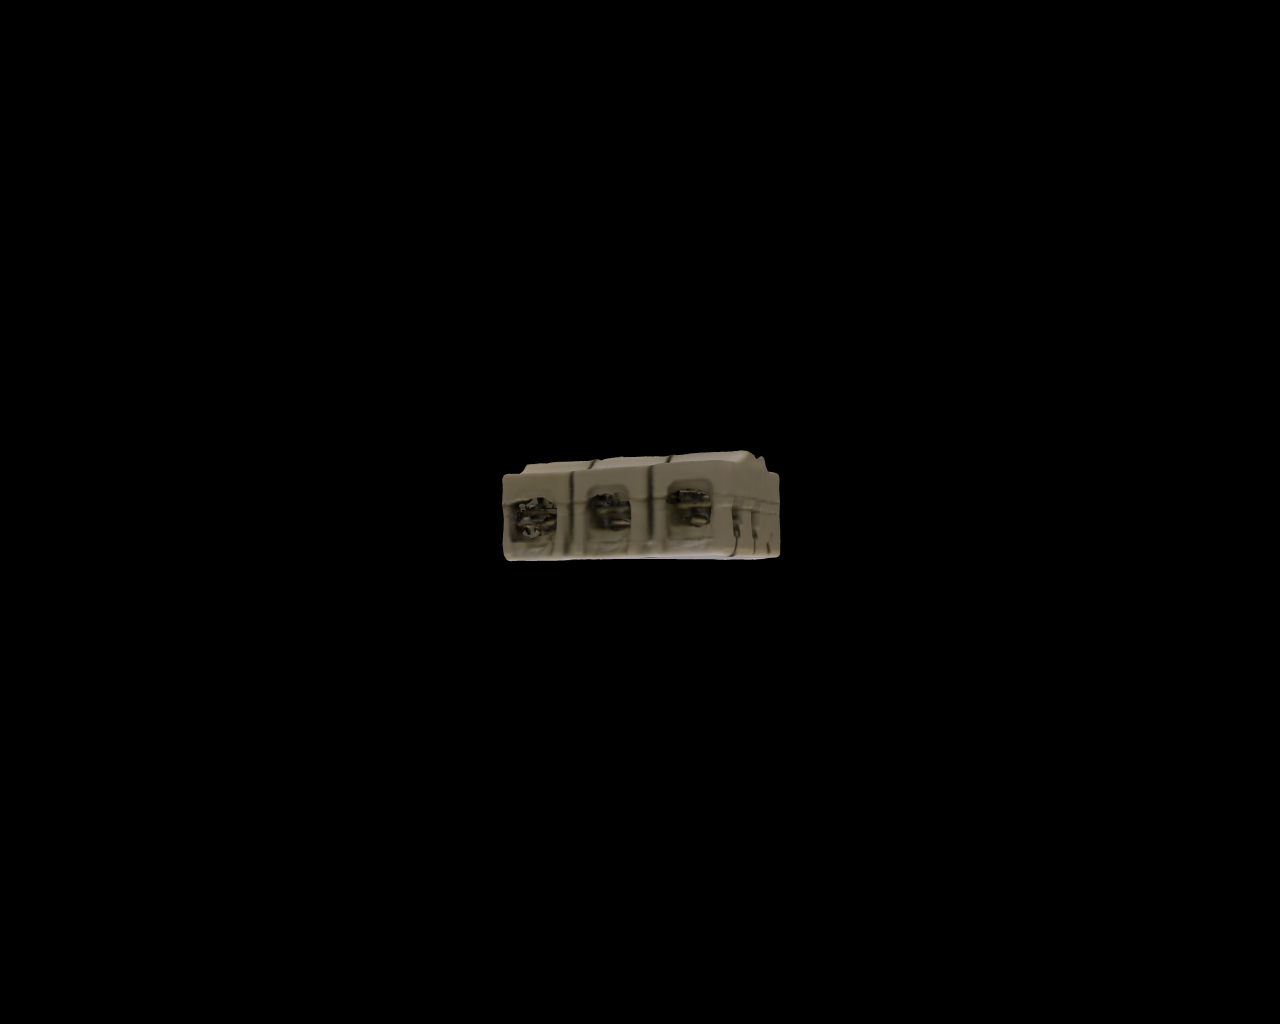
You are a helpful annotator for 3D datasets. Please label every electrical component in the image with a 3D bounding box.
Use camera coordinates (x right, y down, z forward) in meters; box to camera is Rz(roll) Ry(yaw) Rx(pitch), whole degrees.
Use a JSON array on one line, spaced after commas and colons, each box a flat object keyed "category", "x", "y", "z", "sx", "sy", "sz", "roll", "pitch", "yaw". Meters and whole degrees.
[{"category": "electrical component", "x": 0.001, "y": -0.003, "z": 0.650, "sx": 0.150, "sy": 0.061, "sz": 0.089, "roll": -2, "pitch": -3, "yaw": 27}]
